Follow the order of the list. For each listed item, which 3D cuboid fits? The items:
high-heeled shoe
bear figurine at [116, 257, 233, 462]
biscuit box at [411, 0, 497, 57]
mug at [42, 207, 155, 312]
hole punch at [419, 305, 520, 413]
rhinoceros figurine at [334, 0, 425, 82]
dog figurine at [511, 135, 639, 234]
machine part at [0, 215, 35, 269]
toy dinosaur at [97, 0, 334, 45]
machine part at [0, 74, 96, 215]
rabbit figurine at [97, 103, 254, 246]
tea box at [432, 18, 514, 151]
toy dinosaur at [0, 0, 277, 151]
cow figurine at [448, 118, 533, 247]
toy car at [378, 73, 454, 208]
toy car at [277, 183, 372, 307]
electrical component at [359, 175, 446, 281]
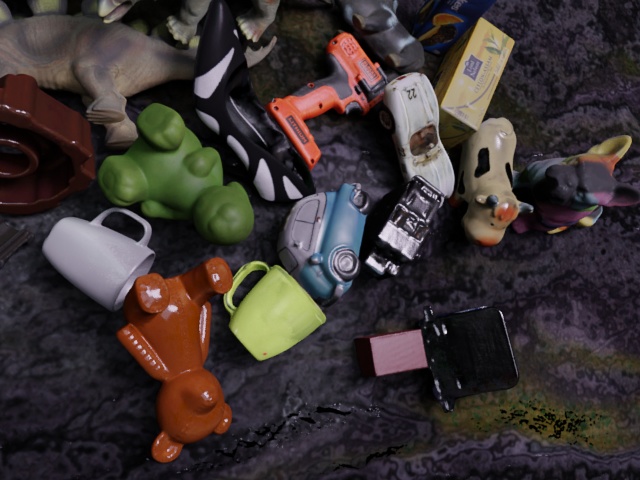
[{"bbox_3d":[-0.068,-0.152,0.648,0.145,0.248,0.086,12,41,7],"label":"high-heeled shoe"},{"bbox_3d":[-0.150,0.135,0.600,0.120,0.132,0.196,-10,77,-42],"label":"bear figurine"},{"bbox_3d":[0.200,-0.341,0.763,0.063,0.202,0.059,20,76,-12],"label":"biscuit box"},{"bbox_3d":[-0.251,0.011,0.613,0.107,0.081,0.109,30,98,-4],"label":"mug"},{"bbox_3d":[0.200,0.150,0.737,0.116,0.092,0.142,-13,85,11],"label":"hole punch"},{"bbox_3d":[0.085,-0.325,0.794,0.112,0.073,0.190,-36,91,-19],"label":"rhinoceros figurine"},{"bbox_3d":[0.372,-0.074,0.756,0.191,0.219,0.108,-4,84,-17],"label":"dog figurine"},{"bbox_3d":[-0.399,-0.006,0.586,0.139,0.039,0.084,16,33,-5],"label":"machine part"},{"bbox_3d":[-0.098,-0.338,0.632,0.405,0.192,0.131,-28,85,-36],"label":"toy dinosaur"},{"bbox_3d":[-0.332,-0.096,0.566,0.179,0.179,0.056,-2,58,-18],"label":"machine part"},{"bbox_3d":[-0.145,-0.045,0.624,0.170,0.159,0.121,40,86,19],"label":"rabbit figurine"},{"bbox_3d":[0.211,-0.228,0.800,0.068,0.098,0.169,28,71,-11],"label":"tea box"},{"bbox_3d":[-0.269,-0.217,0.649,0.471,0.105,0.198,-1,75,-26],"label":"toy dinosaur"},{"bbox_3d":[0.242,-0.083,0.765,0.085,0.127,0.195,13,73,-11],"label":"cow figurine"},{"bbox_3d":[0.138,-0.128,0.748,0.073,0.056,0.201,-31,118,-19],"label":"toy car"},{"bbox_3d":[-0.001,-0.002,0.683,0.103,0.109,0.161,17,73,-12],"label":"toy car"},{"bbox_3d":[0.095,-0.009,0.711,0.058,0.115,0.134,35,70,-6],"label":"electrical component"}]
